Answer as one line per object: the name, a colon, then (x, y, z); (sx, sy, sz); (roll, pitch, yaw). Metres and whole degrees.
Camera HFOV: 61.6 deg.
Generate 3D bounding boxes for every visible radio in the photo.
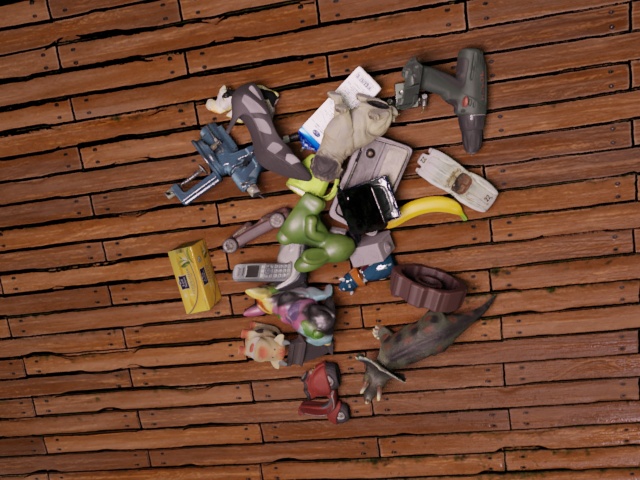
radio: (0.117, -0.137, 1.275); (0.131, 0.073, 0.229); (23, 104, 3)

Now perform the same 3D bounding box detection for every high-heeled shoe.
high-heeled shoe: (-0.102, -0.246, 1.227); (0.248, 0.086, 0.145); (33, 69, -13)

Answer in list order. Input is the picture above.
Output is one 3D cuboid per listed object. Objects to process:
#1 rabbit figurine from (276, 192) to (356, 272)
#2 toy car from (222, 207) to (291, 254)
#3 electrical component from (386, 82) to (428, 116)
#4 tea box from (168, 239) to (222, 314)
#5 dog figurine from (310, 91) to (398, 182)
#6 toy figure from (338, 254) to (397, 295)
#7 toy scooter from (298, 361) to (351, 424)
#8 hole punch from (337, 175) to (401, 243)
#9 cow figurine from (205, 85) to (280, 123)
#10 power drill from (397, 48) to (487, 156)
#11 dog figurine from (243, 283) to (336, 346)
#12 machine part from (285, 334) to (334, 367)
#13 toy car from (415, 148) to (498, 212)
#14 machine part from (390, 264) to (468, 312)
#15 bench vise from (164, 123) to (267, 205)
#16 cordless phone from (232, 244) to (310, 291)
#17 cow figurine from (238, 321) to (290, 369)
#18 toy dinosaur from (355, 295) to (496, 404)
rabbit figurine: (-0.003, -0.004, 1.227); (0.170, 0.121, 0.159); (33, 64, 2)
toy car: (-0.159, -0.025, 1.330); (0.202, 0.089, 0.053); (-26, 97, 14)
electrical component: (0.204, -0.327, 1.238); (0.102, 0.045, 0.078); (0, 103, 7)
tea box: (-0.317, 0.091, 1.372); (0.068, 0.098, 0.169); (-12, 102, 10)
dog figurine: (0.074, -0.216, 1.193); (0.172, 0.121, 0.190); (8, 124, -5)
toy figure: (0.116, 0.085, 1.332); (0.154, 0.058, 0.064); (-24, 92, 17)
toy scooter: (-0.003, 0.406, 1.409); (0.135, 0.075, 0.183); (-11, 105, 11)
hole punch: (0.112, -0.078, 1.218); (0.116, 0.092, 0.142); (-13, 105, 42)
cow figurine: (-0.185, -0.329, 1.279); (0.167, 0.068, 0.098); (15, 98, 1)
power drill: (0.279, -0.310, 1.185); (0.207, 0.086, 0.231); (4, 97, -15)
dog figurine: (-0.079, 0.174, 1.319); (0.219, 0.192, 0.108); (3, 122, -6)
machine part: (-0.024, 0.274, 1.357); (0.139, 0.039, 0.084); (-4, 108, -36)
toy car: (0.319, -0.139, 1.256); (0.202, 0.056, 0.073); (32, 104, 0)
machine part: (0.252, 0.111, 1.258); (0.179, 0.179, 0.056); (13, 107, 5)
bench vise: (-0.256, -0.156, 1.289); (0.240, 0.129, 0.223); (-36, 87, -5)
cordless phone: (-0.117, 0.052, 1.317); (0.184, 0.088, 0.146); (0, 58, 8)
cow figurine: (-0.134, 0.259, 1.332); (0.127, 0.195, 0.085); (7, 91, 2)
toy dinosaur: (0.241, 0.240, 1.278); (0.405, 0.192, 0.131); (-34, 98, 14)
